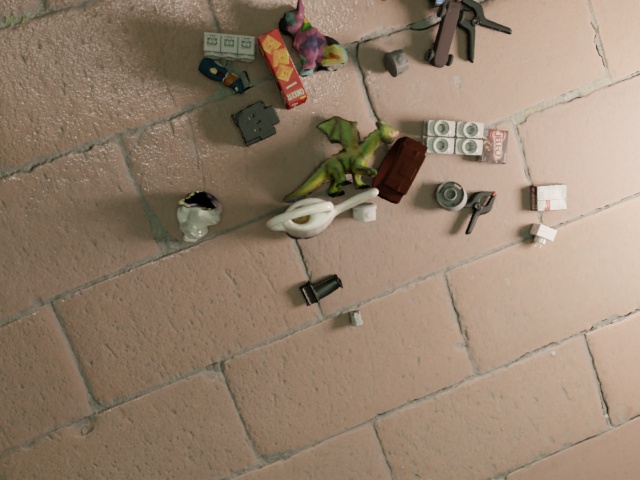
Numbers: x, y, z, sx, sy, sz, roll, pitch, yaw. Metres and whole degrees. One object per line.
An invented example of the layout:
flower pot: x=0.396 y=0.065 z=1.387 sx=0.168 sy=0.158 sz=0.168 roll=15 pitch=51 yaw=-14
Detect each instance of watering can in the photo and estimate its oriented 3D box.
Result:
watering can: x=0.005 y=-0.080 z=1.588 sx=0.348 sy=0.222 sz=0.105 roll=-15 pitch=81 yaw=-4

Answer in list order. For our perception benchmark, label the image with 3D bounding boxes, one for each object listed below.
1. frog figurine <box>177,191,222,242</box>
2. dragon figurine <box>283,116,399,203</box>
frog figurine: x=-0.380 y=-0.070 z=1.620 sx=0.137 sy=0.125 sz=0.155 roll=-1 pitch=133 yaw=-14
dragon figurine: x=0.055 y=-0.273 z=1.646 sx=0.409 sy=0.121 sz=0.245 roll=-12 pitch=79 yaw=10
